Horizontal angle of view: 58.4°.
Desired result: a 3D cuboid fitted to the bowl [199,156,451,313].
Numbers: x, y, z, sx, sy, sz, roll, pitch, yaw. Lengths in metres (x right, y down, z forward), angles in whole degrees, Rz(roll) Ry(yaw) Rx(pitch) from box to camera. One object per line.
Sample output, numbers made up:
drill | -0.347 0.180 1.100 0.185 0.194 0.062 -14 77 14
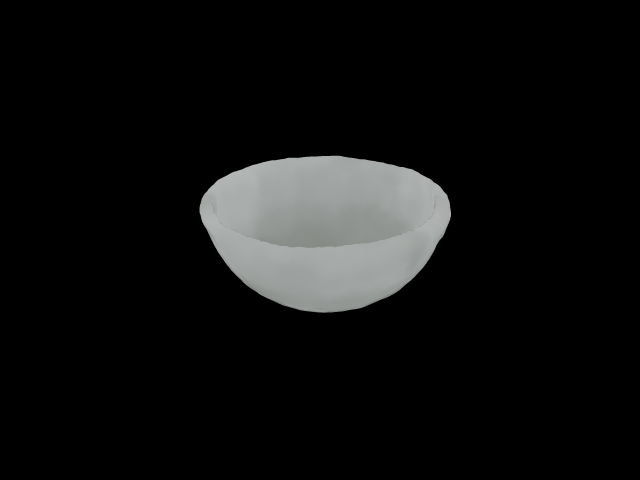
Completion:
bowl | 0.004 0.001 0.400 0.167 0.075 0.167 0 28 0
